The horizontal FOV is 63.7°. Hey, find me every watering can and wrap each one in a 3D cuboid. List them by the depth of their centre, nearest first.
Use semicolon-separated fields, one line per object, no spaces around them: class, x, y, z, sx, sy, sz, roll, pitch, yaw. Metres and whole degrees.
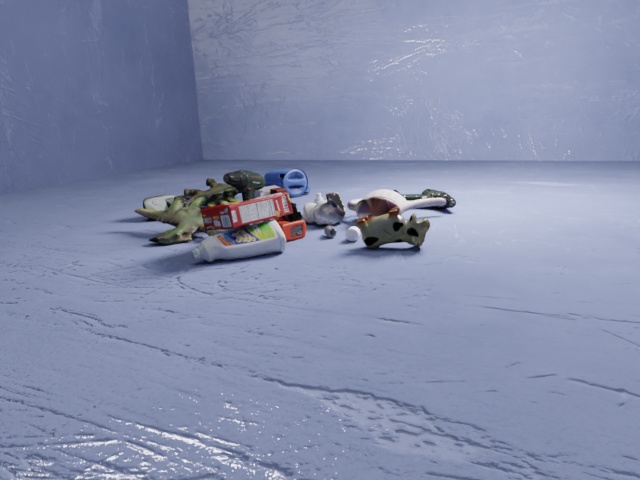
watering can;0.258;-0.120;1.789;0.347;0.103;0.227;0;15;15

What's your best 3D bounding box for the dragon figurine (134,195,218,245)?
dragon figurine;-0.485;-0.055;1.724;0.410;0.120;0.247;-1;22;12

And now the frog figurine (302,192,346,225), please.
frog figurine;0.005;-0.091;1.801;0.157;0.122;0.140;-36;10;23
